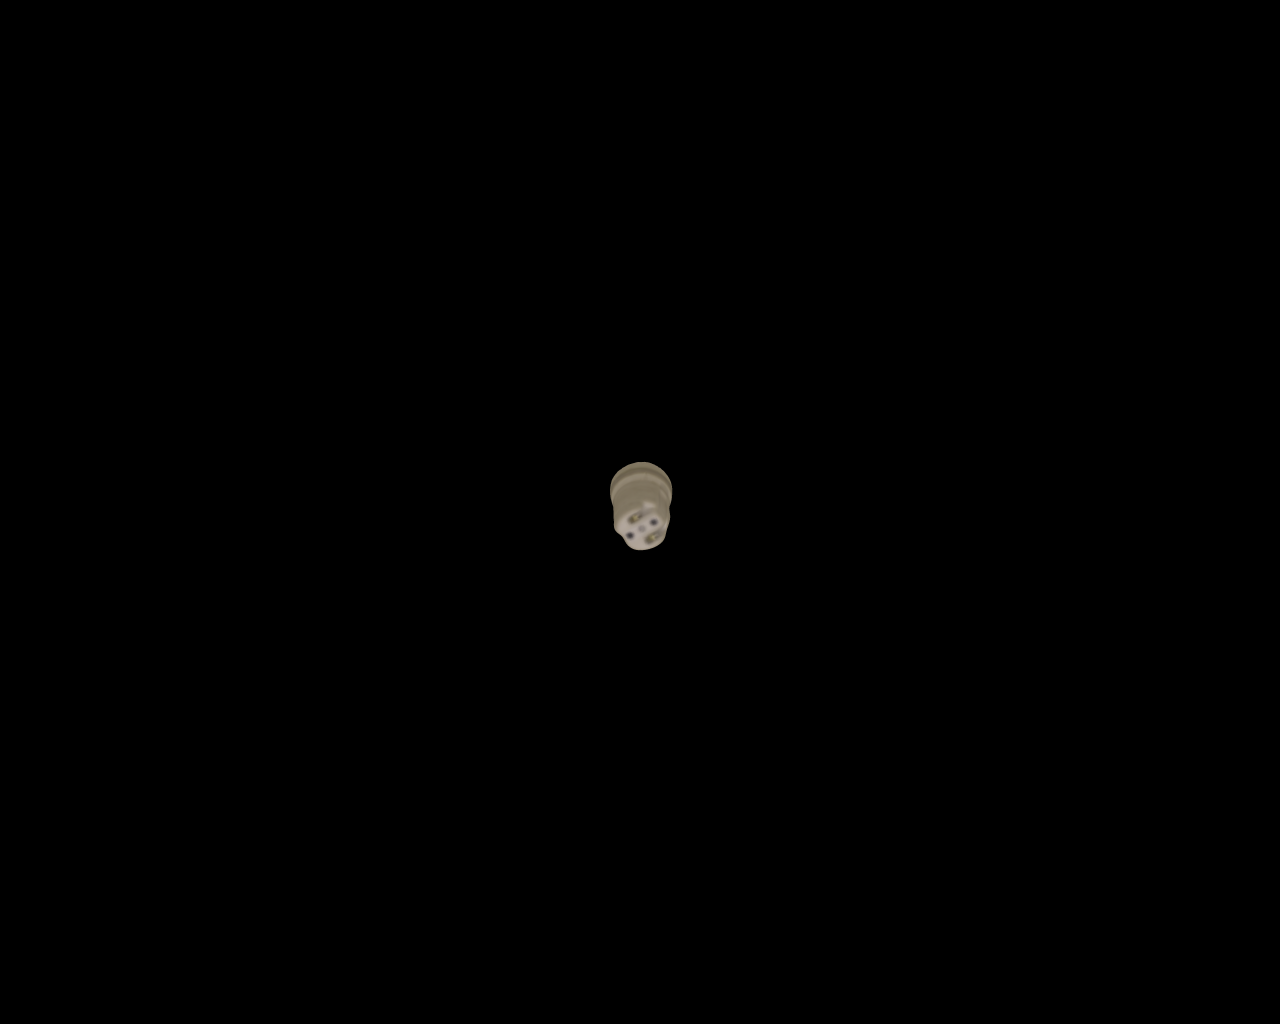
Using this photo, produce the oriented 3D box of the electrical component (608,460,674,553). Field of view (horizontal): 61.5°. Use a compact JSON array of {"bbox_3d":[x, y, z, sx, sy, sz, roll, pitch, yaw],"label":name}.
[{"bbox_3d":[0.001,-0.003,0.650,0.040,0.040,0.046,0,36,0],"label":"electrical component"}]
